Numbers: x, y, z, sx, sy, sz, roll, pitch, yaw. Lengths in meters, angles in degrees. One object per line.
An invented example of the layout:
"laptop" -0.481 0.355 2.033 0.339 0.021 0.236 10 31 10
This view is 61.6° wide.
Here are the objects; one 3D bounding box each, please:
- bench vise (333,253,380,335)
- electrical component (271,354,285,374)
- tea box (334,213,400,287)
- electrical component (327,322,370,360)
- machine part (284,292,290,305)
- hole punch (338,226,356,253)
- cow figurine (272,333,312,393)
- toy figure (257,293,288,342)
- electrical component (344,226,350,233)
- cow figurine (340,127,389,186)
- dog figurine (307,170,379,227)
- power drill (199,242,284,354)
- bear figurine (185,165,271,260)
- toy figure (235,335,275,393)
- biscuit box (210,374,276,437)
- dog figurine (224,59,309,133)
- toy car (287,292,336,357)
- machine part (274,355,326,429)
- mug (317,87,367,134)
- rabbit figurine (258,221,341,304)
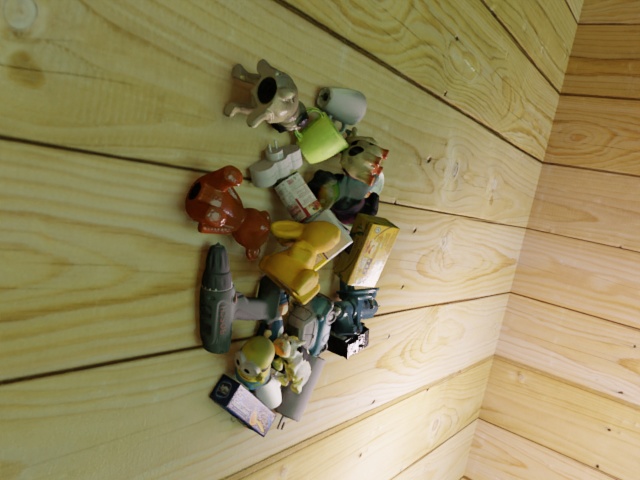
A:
"bench vise" 0.079 0.131 1.451 0.223 0.129 0.240 1 82 -45
"electrical component" -0.091 0.288 1.327 0.119 0.048 0.075 43 69 -53
"tea box" 0.114 0.026 1.325 0.098 0.068 0.169 10 110 -38
"electrical component" 0.069 0.264 1.483 0.134 0.115 0.058 -21 123 -47
"machine part" -0.052 0.103 1.317 0.139 0.039 0.084 -47 145 -36
"hole punch" -0.003 -0.004 1.271 0.092 0.142 0.116 60 23 -4
"cow figurine" -0.059 0.272 1.257 0.098 0.068 0.167 -47 143 -36
"toy figure" -0.108 0.184 1.254 0.058 0.064 0.154 14 95 -24
"electrical component" 0.036 -0.005 1.372 0.078 0.045 0.102 -62 154 8
"cow figurine" 0.095 -0.203 1.280 0.195 0.127 0.085 -55 168 -62
"dog figurine" 0.041 -0.091 1.312 0.219 0.109 0.191 -28 128 -41
"power drill" -0.164 0.116 1.131 0.207 0.086 0.231 -4 105 -59
"bear figurine" -0.153 -0.042 1.016 0.195 0.132 0.120 36 68 -35
"toy figure" -0.144 0.272 1.180 0.180 0.082 0.089 98 13 -58
"biscuit box" -0.175 0.384 1.239 0.063 0.059 0.202 -57 142 -23
"dog figurine" -0.063 -0.261 1.044 0.190 0.173 0.121 8 108 -48
"toy car" -0.034 0.211 1.332 0.103 0.109 0.161 -2 109 -45
"machine part" -0.052 0.374 1.392 0.079 0.079 0.243 42 68 -53
"mug" 0.040 -0.307 1.253 0.107 0.081 0.109 9 108 -45
"rabbit figurine" -0.035 0.026 1.128 0.173 0.163 0.121 -48 154 -9
